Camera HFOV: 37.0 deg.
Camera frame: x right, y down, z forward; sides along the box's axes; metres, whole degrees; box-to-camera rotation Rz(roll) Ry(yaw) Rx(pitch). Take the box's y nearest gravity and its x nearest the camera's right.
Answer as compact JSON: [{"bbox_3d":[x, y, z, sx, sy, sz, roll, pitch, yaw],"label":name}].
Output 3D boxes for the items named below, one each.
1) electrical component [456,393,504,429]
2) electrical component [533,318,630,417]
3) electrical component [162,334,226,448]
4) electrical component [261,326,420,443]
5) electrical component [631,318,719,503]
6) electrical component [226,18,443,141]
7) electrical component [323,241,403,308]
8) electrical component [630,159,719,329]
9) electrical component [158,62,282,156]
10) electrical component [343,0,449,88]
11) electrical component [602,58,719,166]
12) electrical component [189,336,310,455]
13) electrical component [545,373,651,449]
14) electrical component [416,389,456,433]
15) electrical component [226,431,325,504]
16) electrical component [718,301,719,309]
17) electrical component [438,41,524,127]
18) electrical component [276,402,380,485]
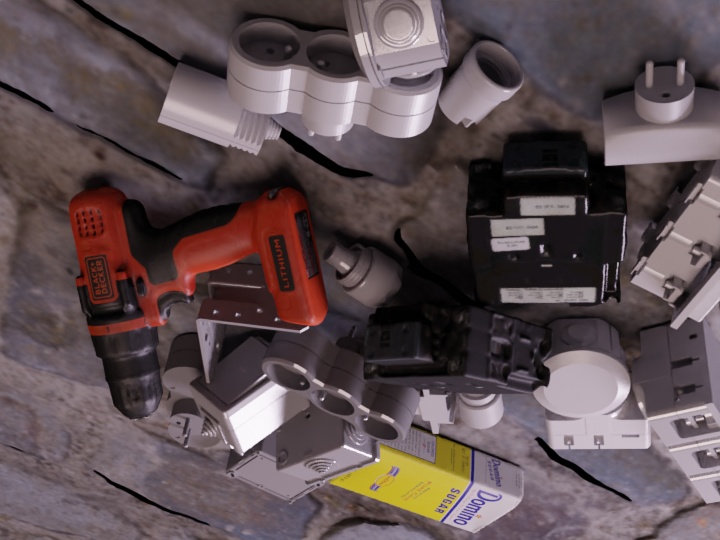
[{"bbox_3d":[0.106,0.109,0.963,0.040,0.040,0.078,-2,139,12],"label":"electrical component"},{"bbox_3d":[0.185,0.082,0.903,0.080,0.051,0.080,4,131,5],"label":"electrical component"},{"bbox_3d":[-0.156,0.129,1.004,0.052,0.073,0.138,7,140,0],"label":"electrical component"},{"bbox_3d":[-0.009,0.082,0.915,0.138,0.073,0.052,31,149,-10],"label":"electrical component"},{"bbox_3d":[0.287,0.121,0.908,0.062,0.089,0.150,-18,133,27],"label":"electrical component"},{"bbox_3d":[-0.020,-0.114,0.712,0.138,0.052,0.073,10,140,-2],"label":"electrical component"},{"bbox_3d":[0.000,0.000,0.850,0.062,0.043,0.043,32,134,-24],"label":"electrical component"},{"bbox_3d":[0.245,-0.026,0.757,0.063,0.078,0.121,26,139,3],"label":"electrical component"},{"bbox_3d":[-0.093,-0.108,0.739,0.081,0.043,0.043,19,139,-13],"label":"electrical component"},{"bbox_3d":[0.022,-0.152,0.641,0.051,0.080,0.080,-9,137,12],"label":"electrical component"},{"bbox_3d":[0.196,-0.104,0.694,0.077,0.044,0.079,-2,139,12],"label":"electrical component"},{"bbox_3d":[-0.103,0.110,0.943,0.062,0.096,0.061,30,145,45],"label":"electrical component"},{"bbox_3d":[0.211,0.123,0.954,0.089,0.050,0.055,-3,139,13],"label":"electrical component"},{"bbox_3d":[0.053,0.108,0.970,0.064,0.042,0.081,0,139,14],"label":"electrical component"},{"bbox_3d":[-0.074,0.183,1.063,0.096,0.061,0.062,30,135,-24],"label":"electrical component"},{"bbox_3d":[0.309,0.020,0.830,0.061,0.035,0.035,-7,138,14],"label":"electrical component"},{"bbox_3d":[0.077,-0.120,0.700,0.040,0.040,0.046,24,142,-18],"label":"electrical component"},{"bbox_3d":[-0.032,0.138,0.977,0.100,0.099,0.048,-26,142,34],"label":"electrical component"}]
